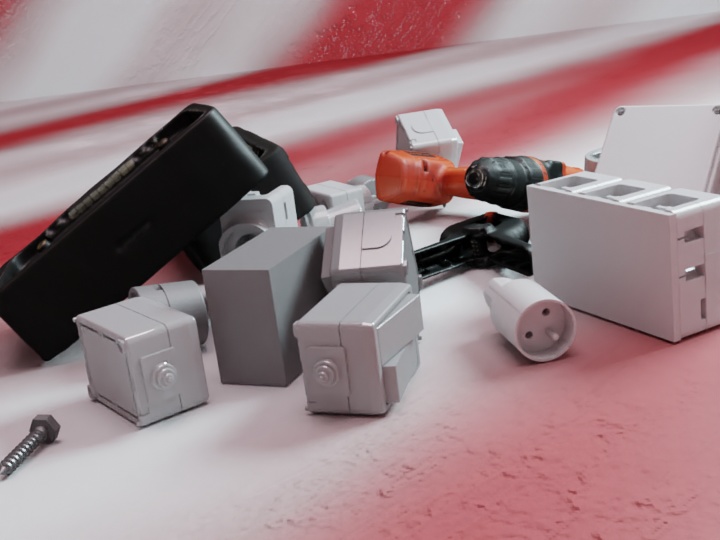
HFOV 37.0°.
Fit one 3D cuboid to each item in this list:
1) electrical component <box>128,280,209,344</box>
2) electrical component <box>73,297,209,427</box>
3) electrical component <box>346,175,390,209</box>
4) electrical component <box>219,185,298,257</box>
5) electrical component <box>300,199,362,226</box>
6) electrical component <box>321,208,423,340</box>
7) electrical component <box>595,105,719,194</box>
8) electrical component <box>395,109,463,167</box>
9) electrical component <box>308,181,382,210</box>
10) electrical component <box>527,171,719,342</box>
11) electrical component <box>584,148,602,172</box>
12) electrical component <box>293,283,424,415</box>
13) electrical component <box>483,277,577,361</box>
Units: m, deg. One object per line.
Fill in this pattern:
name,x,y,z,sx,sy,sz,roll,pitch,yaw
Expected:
electrical component,-0.145,0.036,0.814,0.047,0.055,0.055,-11,17,-25
electrical component,-0.140,0.059,0.719,0.061,0.061,0.096,-19,20,-34
electrical component,0.003,-0.084,1.172,0.040,0.040,0.078,-14,18,-22
electrical component,-0.084,-0.021,0.914,0.050,0.089,0.055,-1,18,19
electrical component,-0.026,-0.042,1.038,0.055,0.045,0.045,-12,17,-12
electrical component,0.011,0.010,0.776,0.061,0.096,0.061,-5,46,9
electrical component,0.270,-0.088,0.953,0.109,0.056,0.108,5,64,37
electrical component,0.075,-0.121,1.188,0.061,0.096,0.061,-10,46,-11
electrical component,-0.011,-0.066,1.107,0.077,0.047,0.066,-16,19,-28
electrical component,0.194,-0.015,0.777,0.062,0.089,0.150,-16,18,-26
electrical component,0.276,-0.100,1.075,0.108,0.060,0.108,-7,17,2
electrical component,0.001,0.051,0.687,0.061,0.061,0.096,-1,18,21
electrical component,0.114,0.029,0.743,0.043,0.043,0.081,-10,17,-9
